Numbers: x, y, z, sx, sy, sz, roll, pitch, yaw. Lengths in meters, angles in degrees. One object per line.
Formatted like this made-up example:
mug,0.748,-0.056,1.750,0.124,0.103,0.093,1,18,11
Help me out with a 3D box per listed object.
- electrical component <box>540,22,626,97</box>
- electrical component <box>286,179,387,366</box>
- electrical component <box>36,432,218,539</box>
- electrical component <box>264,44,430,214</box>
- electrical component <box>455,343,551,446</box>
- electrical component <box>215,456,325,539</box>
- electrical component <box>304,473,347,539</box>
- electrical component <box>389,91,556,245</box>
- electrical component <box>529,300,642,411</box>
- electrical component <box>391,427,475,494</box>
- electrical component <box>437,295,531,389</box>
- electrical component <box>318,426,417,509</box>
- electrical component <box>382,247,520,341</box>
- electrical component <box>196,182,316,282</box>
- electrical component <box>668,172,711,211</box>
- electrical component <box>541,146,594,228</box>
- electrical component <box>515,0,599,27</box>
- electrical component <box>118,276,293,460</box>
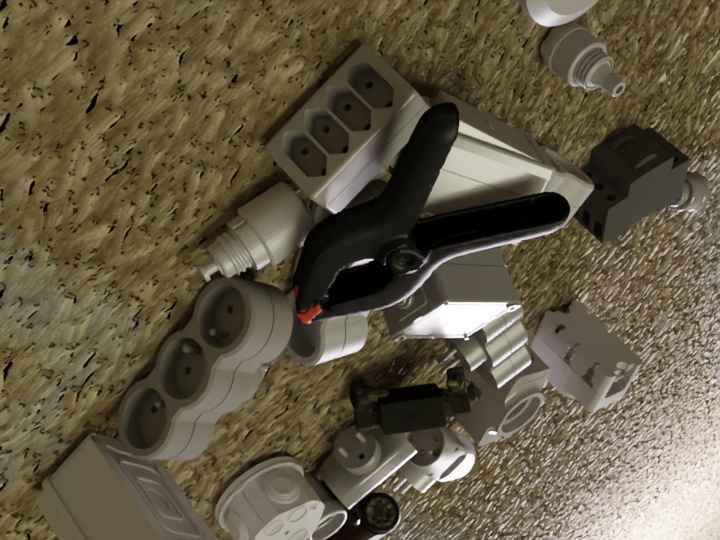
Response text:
electrical component,0.149,-0.135,0.705,0.035,0.061,0.035,-28,145,-21
electrical component,0.000,0.000,0.715,0.074,0.052,0.138,-14,139,-37
electrical component,-0.149,0.168,0.700,0.057,0.113,0.078,-48,148,4
electrical component,0.000,-0.075,0.631,0.083,0.047,0.076,-45,157,6
electrical component,0.130,0.113,0.987,0.050,0.055,0.089,-10,136,-41
electrical component,-0.072,0.194,0.870,0.080,0.051,0.080,-28,145,-21
electrical component,-0.040,0.203,0.920,0.040,0.046,0.040,-28,145,-21
electrical component,0.075,-0.063,0.659,0.096,0.061,0.061,17,115,-16
electrical component,0.207,0.082,1.000,0.050,0.089,0.055,-17,140,-34
electrical component,0.061,0.180,1.005,0.079,0.043,0.077,-45,148,7
electrical component,0.094,0.059,0.887,0.074,0.052,0.138,-36,148,-9
electrical component,0.001,0.156,0.910,0.077,0.044,0.079,-39,148,-4
electrical component,0.056,0.011,0.772,0.096,0.061,0.062,2,151,-42
electrical component,-0.061,-0.019,0.637,0.078,0.040,0.040,-34,147,-11
electrical component,0.282,-0.069,0.953,0.061,0.035,0.035,-6,133,-40
electrical component,0.104,-0.053,0.763,0.138,0.052,0.073,10,121,-51
electrical component,0.113,-0.185,0.616,0.080,0.051,0.080,-28,146,-21
electrical component,-0.090,0.067,0.699,0.138,0.052,0.074,-52,147,15
